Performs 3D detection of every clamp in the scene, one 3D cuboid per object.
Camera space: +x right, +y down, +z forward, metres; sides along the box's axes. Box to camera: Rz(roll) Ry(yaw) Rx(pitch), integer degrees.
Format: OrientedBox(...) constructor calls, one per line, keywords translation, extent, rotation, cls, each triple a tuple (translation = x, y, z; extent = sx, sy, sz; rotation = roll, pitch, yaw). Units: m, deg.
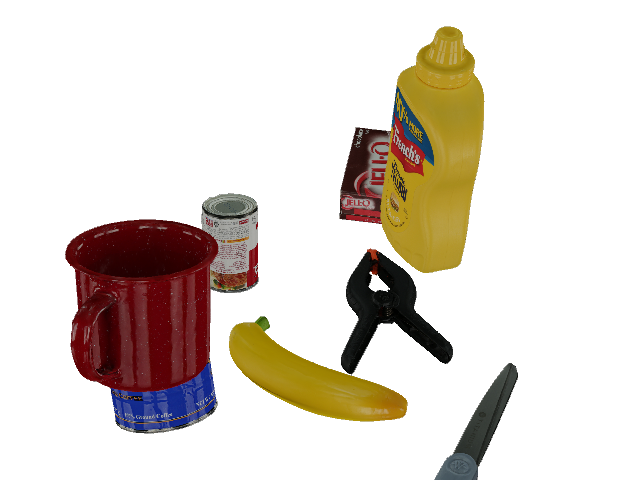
OrientedBox(translation=(0.082, 0.079, 1.185), extent=(0.120, 0.171, 0.039), rotation=(5, -43, -4), cls="clamp")

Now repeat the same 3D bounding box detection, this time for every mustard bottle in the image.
OrientedBox(translation=(0.084, -0.073, 0.795), extent=(0.058, 0.192, 0.096), rotation=(-9, 45, -13), cls="mustard bottle")

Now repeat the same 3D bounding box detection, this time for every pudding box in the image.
OrientedBox(translation=(0.069, -0.061, 1.030), extent=(0.090, 0.039, 0.113), rotation=(8, 38, 5), cls="pudding box")

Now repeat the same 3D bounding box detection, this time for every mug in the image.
OrientedBox(translation=(-0.114, 0.046, 0.659), extent=(0.093, 0.081, 0.117), rotation=(10, 25, 18), cls="mug")

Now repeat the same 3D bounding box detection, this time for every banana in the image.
OrientedBox(translation=(-0.018, 0.101, 0.852), extent=(0.069, 0.037, 0.198), rotation=(-24, 32, -30), cls="banana")

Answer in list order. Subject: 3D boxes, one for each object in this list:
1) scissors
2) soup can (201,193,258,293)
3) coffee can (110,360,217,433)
OrientedBox(translation=(0.085, 0.136, 0.561), extent=(0.096, 0.016, 0.201), rotation=(26, 44, 33), cls="scissors")
OrientedBox(translation=(-0.109, 0.003, 1.283), extent=(0.068, 0.102, 0.068), rotation=(1, 26, -1), cls="soup can")
OrientedBox(translation=(-0.160, 0.102, 1.039), extent=(0.103, 0.140, 0.103), rotation=(-6, 14, 1), cls="coffee can")
